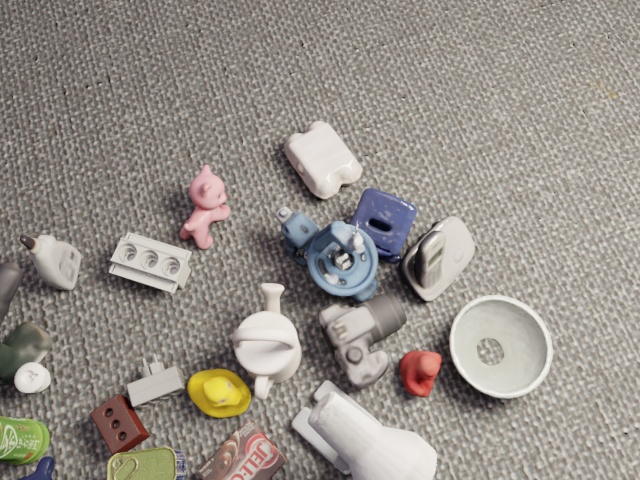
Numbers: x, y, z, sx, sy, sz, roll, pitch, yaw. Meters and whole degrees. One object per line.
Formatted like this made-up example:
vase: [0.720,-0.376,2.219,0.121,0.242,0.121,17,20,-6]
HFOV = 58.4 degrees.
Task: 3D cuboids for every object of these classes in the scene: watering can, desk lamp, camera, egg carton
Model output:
watering can: [-0.085,0.156,0.897,0.101,0.194,0.173,-16,70,-6]
desk lamp: [0.054,0.296,0.832,0.203,0.213,0.118,37,74,13]
camera: [0.082,0.154,0.947,0.137,0.101,0.143,-27,71,-10]
egg carton: [0.003,-0.151,1.081,0.107,0.069,0.150,-33,72,-12]

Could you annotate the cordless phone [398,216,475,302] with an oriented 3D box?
cordless phone: [0.204,0.014,0.956,0.094,0.185,0.148,39,74,14]

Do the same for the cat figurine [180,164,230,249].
cat figurine: [-0.208,-0.063,1.021,0.067,0.118,0.128,23,71,9]

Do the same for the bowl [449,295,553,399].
bowl: [0.291,0.181,0.951,0.167,0.075,0.167,0,69,0]

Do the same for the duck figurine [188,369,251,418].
duck figurine: [-0.166,0.243,0.921,0.104,0.086,0.077,18,70,7]

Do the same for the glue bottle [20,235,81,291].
glue bottle: [-0.454,0.027,0.958,0.037,0.173,0.078,4,69,2]

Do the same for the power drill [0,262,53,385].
power drill: [-0.510,0.154,0.890,0.075,0.208,0.230,32,72,12]

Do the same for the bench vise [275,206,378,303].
bench vise: [0.004,0.014,0.937,0.207,0.220,0.121,20,70,8]

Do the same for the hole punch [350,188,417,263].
hole punch: [0.110,-0.025,1.021,0.108,0.091,0.101,23,71,9]

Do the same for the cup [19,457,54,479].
cup: [-0.415,0.387,0.861,0.091,0.095,0.118,9,69,4]

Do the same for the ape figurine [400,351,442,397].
ape figurine: [0.168,0.210,0.930,0.078,0.092,0.076,-34,72,-12]
